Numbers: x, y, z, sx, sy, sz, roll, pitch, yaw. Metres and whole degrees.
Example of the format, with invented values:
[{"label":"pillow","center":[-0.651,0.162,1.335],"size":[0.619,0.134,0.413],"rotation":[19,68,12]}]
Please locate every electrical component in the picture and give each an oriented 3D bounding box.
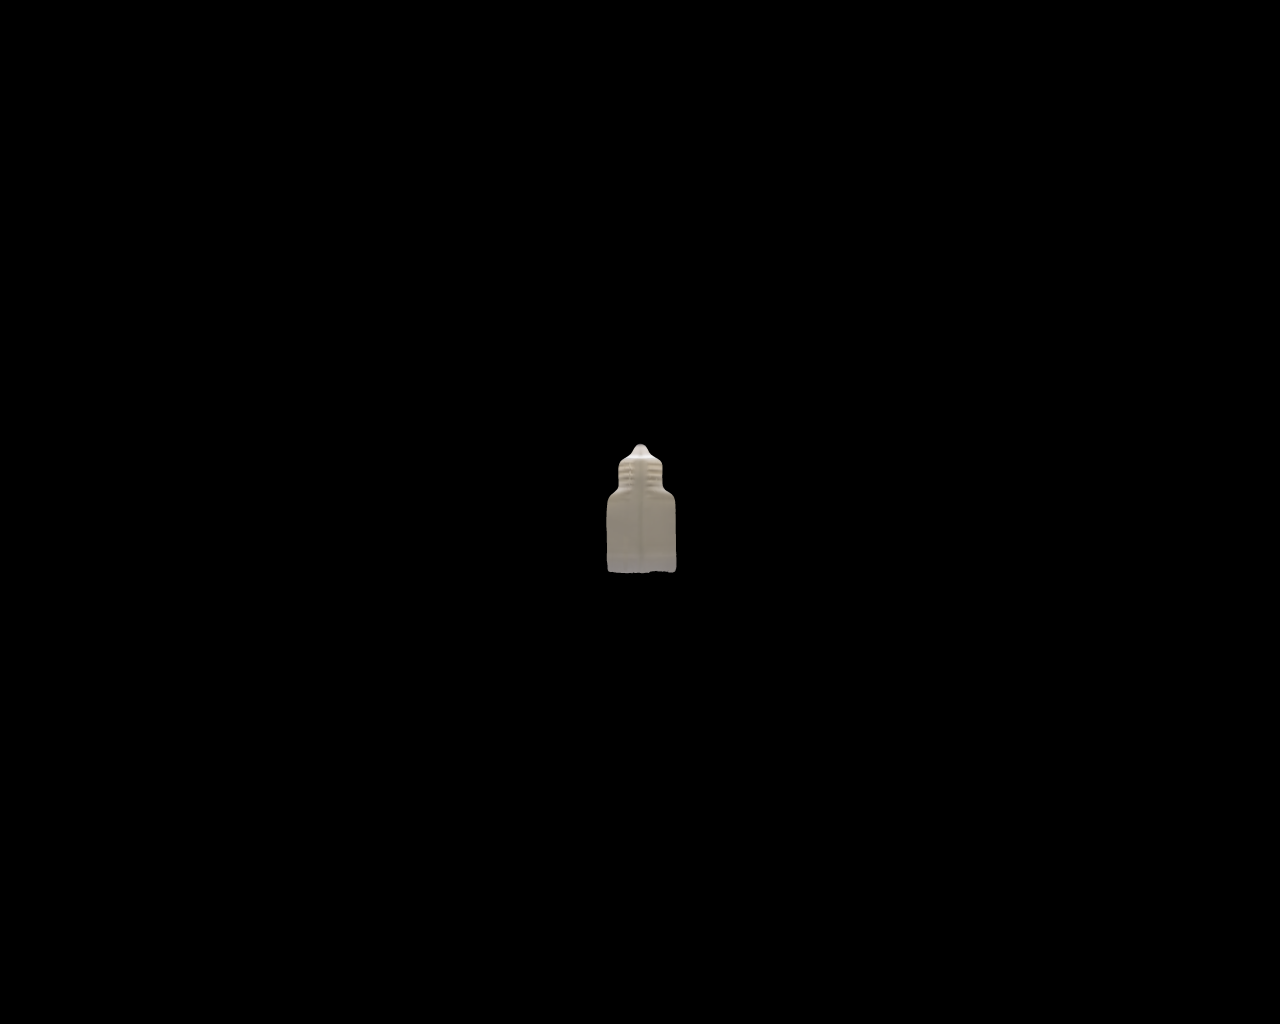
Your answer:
[{"label":"electrical component","center":[0.001,-0.003,0.650],"size":[0.043,0.081,0.043],"rotation":[0,0,0]}]
